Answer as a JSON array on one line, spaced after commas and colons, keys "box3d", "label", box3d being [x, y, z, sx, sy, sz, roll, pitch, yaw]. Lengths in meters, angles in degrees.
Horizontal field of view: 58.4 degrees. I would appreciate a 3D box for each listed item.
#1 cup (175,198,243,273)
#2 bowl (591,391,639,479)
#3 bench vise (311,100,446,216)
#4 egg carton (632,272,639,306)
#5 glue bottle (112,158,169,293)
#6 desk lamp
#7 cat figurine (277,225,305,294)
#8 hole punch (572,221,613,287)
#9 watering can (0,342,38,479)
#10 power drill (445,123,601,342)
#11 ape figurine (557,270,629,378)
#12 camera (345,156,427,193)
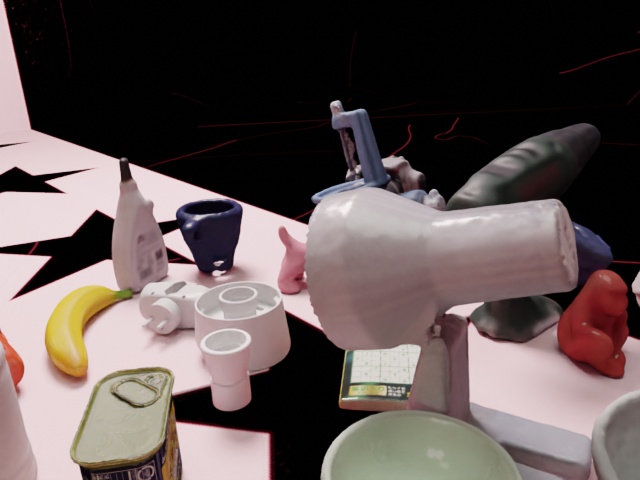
[{"box3d": [-0.153, 0.002, 0.788, 0.091, 0.095, 0.118, 3, 21, 13], "label": "cup"}, {"box3d": [0.247, 0.165, 0.340, 0.167, 0.075, 0.167, -2, 21, 1], "label": "bowl"}, {"box3d": [0.081, -0.089, 0.829, 0.207, 0.220, 0.122, 3, 21, 15], "label": "bench vise"}, {"box3d": [0.425, 0.048, 0.641, 0.151, 0.069, 0.107, -19, 26, -38], "label": "egg carton"}, {"box3d": [-0.242, -0.022, 0.751, 0.037, 0.173, 0.078, 7, 23, 24], "label": "glue bottle"}, {"box3d": [0.096, 0.068, 0.415, 0.202, 0.214, 0.118, 8, 23, 26], "label": "desk lamp"}, {"box3d": [0.007, 0.003, 0.737, 0.128, 0.118, 0.067, -2, 21, 0], "label": "cat figurine"}, {"box3d": [0.319, 0.004, 0.738, 0.101, 0.091, 0.109, 1, 21, 9], "label": "hole punch"}, {"box3d": [-0.275, 0.100, 0.396, 0.172, 0.194, 0.101, 6, 22, 22], "label": "watering can"}, {"box3d": [0.222, -0.009, 0.615, 0.230, 0.208, 0.075, -19, 26, -37], "label": "power drill"}, {"box3d": [0.272, 0.074, 0.556, 0.078, 0.092, 0.076, -13, 23, -27], "label": "ape figurine"}, {"box3d": [0.098, -0.088, 0.994, 0.142, 0.101, 0.137, 9, 24, 28], "label": "camera"}]
